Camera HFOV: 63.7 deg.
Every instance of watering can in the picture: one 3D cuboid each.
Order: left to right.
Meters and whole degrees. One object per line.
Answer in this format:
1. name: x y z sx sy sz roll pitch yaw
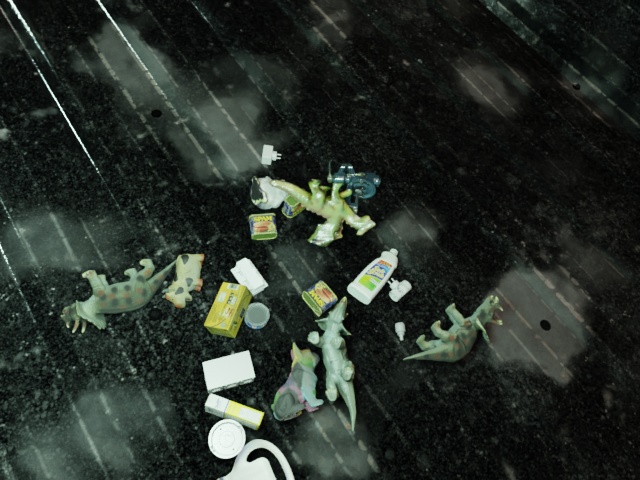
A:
1. watering can: -0.164 0.759 1.462 0.226 0.352 0.102 -18 163 -19

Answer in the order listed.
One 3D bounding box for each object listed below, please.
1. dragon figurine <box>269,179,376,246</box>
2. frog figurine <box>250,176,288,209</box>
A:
1. dragon figurine: 0.006 -0.098 1.946 0.410 0.244 0.121 4 173 -2
2. frog figurine: -0.189 -0.188 2.026 0.160 0.139 0.120 -9 136 -43
